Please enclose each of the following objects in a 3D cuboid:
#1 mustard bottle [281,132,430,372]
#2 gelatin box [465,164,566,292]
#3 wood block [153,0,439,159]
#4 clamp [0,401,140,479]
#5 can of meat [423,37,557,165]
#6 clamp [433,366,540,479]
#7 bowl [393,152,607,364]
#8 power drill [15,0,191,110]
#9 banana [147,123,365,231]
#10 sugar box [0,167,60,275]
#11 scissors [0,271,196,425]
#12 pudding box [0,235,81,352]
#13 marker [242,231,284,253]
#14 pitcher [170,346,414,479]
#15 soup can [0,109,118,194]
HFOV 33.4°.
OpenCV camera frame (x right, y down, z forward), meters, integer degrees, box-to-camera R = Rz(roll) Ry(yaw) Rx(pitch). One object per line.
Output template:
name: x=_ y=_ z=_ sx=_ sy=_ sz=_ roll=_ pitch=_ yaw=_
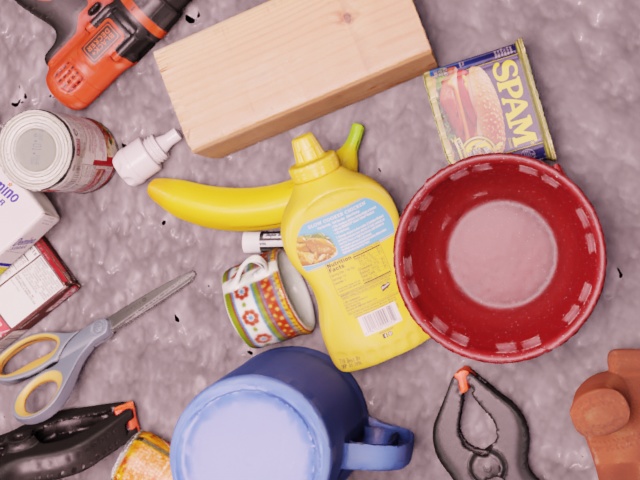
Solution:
mustard bottle: x=0.022 y=0.004 z=0.861 sx=0.096 sy=0.058 sz=0.191 roll=-23 pitch=103 yaw=-1
gelatin box: x=0.174 y=-0.010 z=0.873 sx=0.089 sy=0.030 sz=0.073 roll=-30 pitch=86 yaw=12
wood block: x=-0.017 y=-0.147 z=0.872 sx=0.206 sy=0.090 sz=0.091 roll=-21 pitch=87 yaw=10
clamp: x=-0.260 y=0.182 z=0.912 sx=0.209 sy=0.165 sz=0.036 roll=-20 pitch=110 yaw=-27
can of meat: x=0.137 y=-0.102 z=0.864 sx=0.084 sy=0.057 sz=0.102 roll=-16 pitch=88 yaw=12
clamp: x=0.132 y=0.194 z=0.882 sx=0.120 sy=0.039 sz=0.171 roll=-25 pitch=83 yaw=4
bowl: x=0.141 y=0.013 z=0.836 sx=0.162 sy=0.055 sz=0.162 roll=1 pitch=93 yaw=13
power drill: x=-0.206 y=-0.234 z=0.919 sx=0.184 sy=0.057 sz=0.188 roll=-43 pitch=84 yaw=8
banana: x=-0.050 y=-0.041 z=0.910 sx=0.198 sy=0.037 sz=0.069 roll=-14 pitch=68 yaw=8
sugar box: x=-0.317 y=0.004 z=0.914 sx=0.176 sy=0.048 sz=0.093 roll=-41 pitch=79 yaw=3
scissors: x=-0.195 y=0.097 z=0.927 sx=0.202 sy=0.016 sz=0.096 roll=-19 pitch=53 yaw=10
pudding box: x=-0.284 y=0.039 z=0.950 sx=0.113 sy=0.039 sz=0.090 roll=-38 pitch=82 yaw=6
marker: x=-0.006 y=0.001 z=0.910 sx=0.121 sy=0.020 sz=0.020 roll=-1 pitch=91 yaw=10
pitcher: x=-0.024 y=0.150 z=0.805 sx=0.149 sy=0.243 sz=0.145 roll=-37 pitch=84 yaw=2
soup can: x=-0.220 y=-0.074 z=0.903 sx=0.068 sy=0.102 sz=0.068 roll=0 pitch=92 yaw=10
